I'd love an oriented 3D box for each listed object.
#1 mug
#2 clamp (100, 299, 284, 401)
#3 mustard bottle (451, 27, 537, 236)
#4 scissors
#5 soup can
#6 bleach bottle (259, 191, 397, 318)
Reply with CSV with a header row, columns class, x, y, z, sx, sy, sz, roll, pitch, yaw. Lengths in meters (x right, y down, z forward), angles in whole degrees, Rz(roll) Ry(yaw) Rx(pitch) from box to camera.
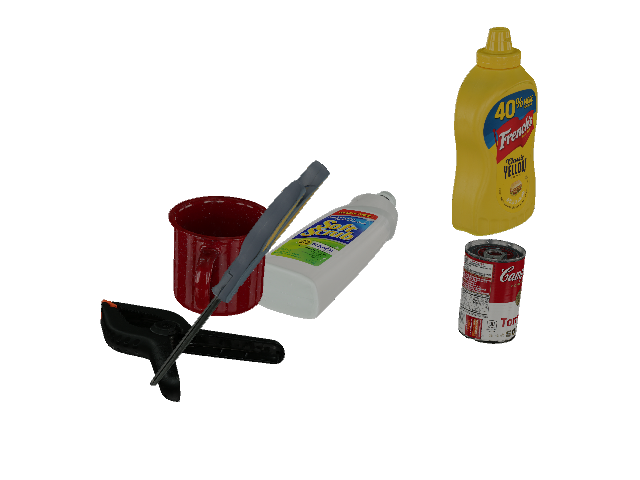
class,x,y,z,sx,sy,sz,roll,pitch,yaw
mug,-0.092,0.020,0.947,0.093,0.081,0.117,6,25,3
clamp,-0.165,0.109,1.119,0.210,0.036,0.164,17,19,29
mustard bottle,0.168,-0.106,1.016,0.096,0.192,0.058,-20,28,-36
scissors,-0.061,0.026,0.728,0.016,0.202,0.096,39,1,3
soup can,0.192,0.057,1.206,0.068,0.102,0.068,2,19,-1
bleach bottle,0.018,0.003,1.331,0.103,0.068,0.250,15,35,26
